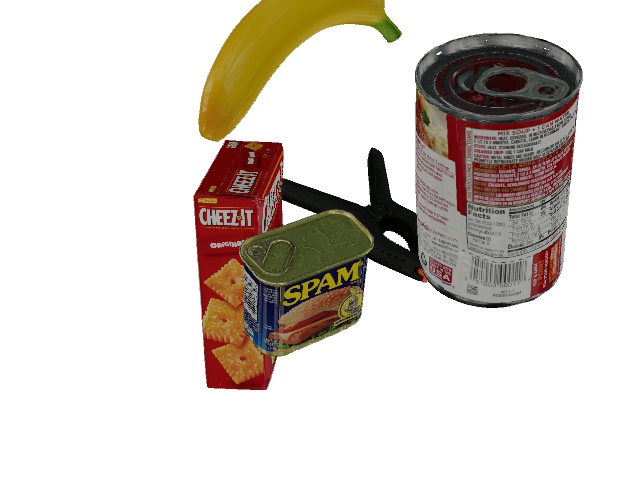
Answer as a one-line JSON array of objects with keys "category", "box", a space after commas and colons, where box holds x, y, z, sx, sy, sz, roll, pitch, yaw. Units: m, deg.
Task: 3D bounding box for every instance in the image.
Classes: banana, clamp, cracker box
[{"category": "banana", "box": [-0.014, -0.134, 0.701, 0.197, 0.069, 0.037, -34, 14, -36]}, {"category": "clamp", "box": [0.054, -0.027, 1.265, 0.164, 0.036, 0.210, -16, 51, -29]}, {"category": "cracker box", "box": [-0.077, 0.022, 1.106, 0.072, 0.214, 0.164, 2, 24, 5]}]

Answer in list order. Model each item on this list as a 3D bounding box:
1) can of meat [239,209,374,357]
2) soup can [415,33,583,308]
[{"category": "can of meat", "box": [-0.012, 0.034, 0.835, 0.102, 0.084, 0.057, -20, 47, -25]}, {"category": "soup can", "box": [0.076, -0.029, 0.466, 0.068, 0.102, 0.068, -3, 38, 2]}]
